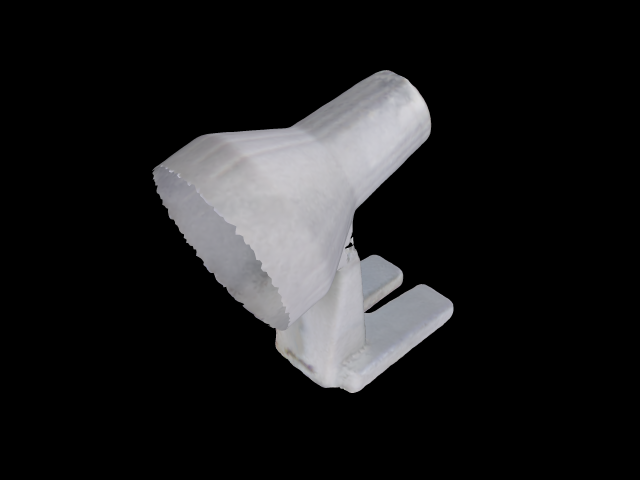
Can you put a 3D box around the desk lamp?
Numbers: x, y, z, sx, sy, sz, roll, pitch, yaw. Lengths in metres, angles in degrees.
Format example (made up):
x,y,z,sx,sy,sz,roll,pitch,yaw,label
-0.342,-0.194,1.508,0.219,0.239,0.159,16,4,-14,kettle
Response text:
x,y,z,sx,sy,sz,roll,pitch,yaw,label
0.004,0.001,0.400,0.204,0.214,0.117,-29,46,-33,desk lamp
